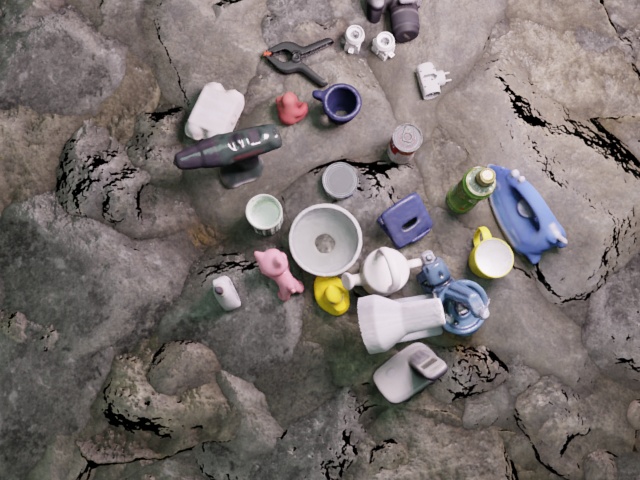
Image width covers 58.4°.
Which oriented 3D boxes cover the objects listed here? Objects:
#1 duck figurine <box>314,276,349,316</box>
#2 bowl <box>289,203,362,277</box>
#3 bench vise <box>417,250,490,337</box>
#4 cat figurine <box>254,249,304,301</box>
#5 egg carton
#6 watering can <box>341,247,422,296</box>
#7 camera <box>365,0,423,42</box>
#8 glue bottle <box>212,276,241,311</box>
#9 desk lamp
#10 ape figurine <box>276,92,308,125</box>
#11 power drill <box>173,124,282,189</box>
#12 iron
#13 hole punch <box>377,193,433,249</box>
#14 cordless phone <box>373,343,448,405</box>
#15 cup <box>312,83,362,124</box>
[{"bbox_3d":[0.027,0.120,1.289,0.077,0.086,0.104,-29,83,-5],"label":"duck figurine"},{"bbox_3d":[0.012,0.005,1.312,0.167,0.074,0.167,0,81,-1],"label":"bowl"},{"bbox_3d":[0.281,0.120,1.228,0.207,0.219,0.121,39,82,5],"label":"bench vise"},{"bbox_3d":[-0.091,0.071,1.277,0.067,0.117,0.128,-34,83,-6],"label":"cat figurine"},{"bbox_3d":[-0.247,-0.295,1.353,0.107,0.069,0.150,22,81,2],"label":"egg carton"},{"bbox_3d":[0.136,0.072,1.245,0.173,0.194,0.101,-37,84,-6],"label":"watering can"},{"bbox_3d":[0.188,-0.561,1.390,0.143,0.101,0.137,-5,81,-2],"label":"camera"},{"bbox_3d":[-0.209,0.112,1.240,0.037,0.173,0.078,-23,82,-5],"label":"glue bottle"},{"bbox_3d":[0.175,0.167,1.221,0.203,0.213,0.118,-11,81,-3],"label":"desk lamp"},{"bbox_3d":[-0.071,-0.317,1.350,0.078,0.092,0.076,35,82,4],"label":"ape figurine"},{"bbox_3d":[-0.194,-0.182,1.267,0.229,0.208,0.075,-22,82,-5],"label":"power drill"},{"bbox_3d":[0.469,-0.080,1.304,0.118,0.141,0.258,-30,83,-6],"label":"iron"},{"bbox_3d":[0.200,-0.043,1.316,0.109,0.091,0.101,-34,83,-6],"label":"hole punch"},{"bbox_3d":[0.196,0.289,1.217,0.147,0.185,0.094,-37,84,-6],"label":"cordless phone"},{"bbox_3d":[0.037,-0.314,1.351,0.117,0.095,0.092,19,81,2],"label":"cup"}]
